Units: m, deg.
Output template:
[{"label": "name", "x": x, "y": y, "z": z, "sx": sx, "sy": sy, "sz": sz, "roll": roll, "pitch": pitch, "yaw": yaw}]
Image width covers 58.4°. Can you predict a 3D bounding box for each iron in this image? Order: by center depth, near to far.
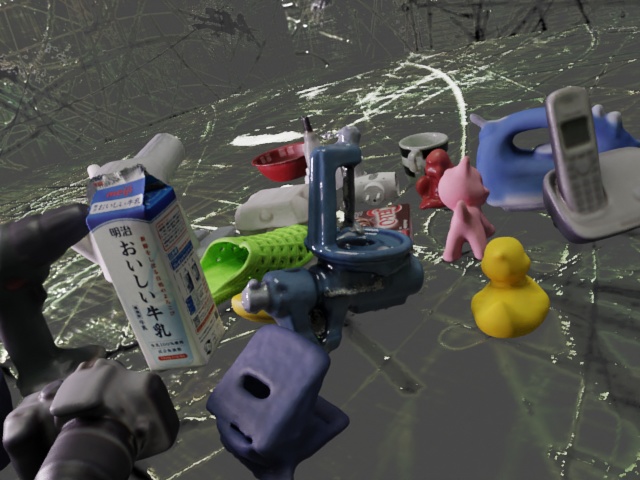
[{"label": "iron", "x": 0.338, "y": -0.128, "z": 0.812, "sx": 0.257, "sy": 0.142, "sz": 0.119, "roll": -5, "pitch": 25, "yaw": 25}]

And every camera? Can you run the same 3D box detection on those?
[{"label": "camera", "x": -0.214, "y": 0.179, "z": 0.500, "sx": 0.143, "sy": 0.101, "sz": 0.136, "roll": -14, "pitch": 22, "yaw": 4}]

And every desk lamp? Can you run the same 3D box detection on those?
[{"label": "desk lamp", "x": -0.253, "y": -0.054, "z": 0.928, "sx": 0.117, "sy": 0.214, "sz": 0.203, "roll": -5, "pitch": 24, "yaw": 23}]

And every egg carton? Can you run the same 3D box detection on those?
[{"label": "egg carton", "x": -0.069, "y": -0.045, "z": 0.979, "sx": 0.150, "sy": 0.069, "sz": 0.107, "roll": -6, "pitch": 24, "yaw": 23}]

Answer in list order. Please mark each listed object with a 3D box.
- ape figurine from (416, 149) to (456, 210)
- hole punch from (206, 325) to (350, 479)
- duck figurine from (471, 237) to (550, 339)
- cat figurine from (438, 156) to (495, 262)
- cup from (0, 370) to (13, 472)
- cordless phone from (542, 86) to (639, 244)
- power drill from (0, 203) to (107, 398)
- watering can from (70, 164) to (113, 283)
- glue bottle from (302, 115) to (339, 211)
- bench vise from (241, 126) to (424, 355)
[{"label": "ape figurine", "x": 0.190, "y": -0.099, "z": 0.907, "sx": 0.076, "sy": 0.092, "sz": 0.077, "roll": -21, "pitch": 23, "yaw": -14}, {"label": "hole punch", "x": -0.042, "y": 0.138, "z": 0.497, "sx": 0.101, "sy": 0.091, "sz": 0.108, "roll": -30, "pitch": 26, "yaw": -31}, {"label": "duck figurine", "x": 0.189, "y": 0.041, "z": 0.582, "sx": 0.077, "sy": 0.086, "sz": 0.105, "roll": -3, "pitch": 25, "yaw": 27}, {"label": "cat figurine", "x": 0.189, "y": -0.049, "z": 0.754, "sx": 0.067, "sy": 0.118, "sz": 0.128, "roll": -7, "pitch": 24, "yaw": 19}, {"label": "cup", "x": -0.350, "y": 0.185, "z": 0.583, "sx": 0.092, "sy": 0.095, "sz": 0.117, "roll": -20, "pitch": 23, "yaw": -11}, {"label": "cordless phone", "x": 0.340, "y": -0.099, "z": 0.685, "sx": 0.147, "sy": 0.185, "sz": 0.094, "roll": -19, "pitch": 22, "yaw": -7}, {"label": "power drill", "x": -0.343, "y": 0.076, "z": 0.686, "sx": 0.229, "sy": 0.209, "sz": 0.075, "roll": -15, "pitch": 22, "yaw": 1}, {"label": "watering can", "x": -0.355, "y": -0.031, "z": 0.967, "sx": 0.100, "sy": 0.194, "sz": 0.173, "roll": 8, "pitch": 32, "yaw": 45}, {"label": "glue bottle", "x": -0.005, "y": -0.137, "z": 1.016, "sx": 0.037, "sy": 0.173, "sz": 0.078, "roll": -15, "pitch": 22, "yaw": 0}, {"label": "bench vise", "x": 0.014, "y": 0.003, "z": 0.608, "sx": 0.121, "sy": 0.220, "sz": 0.208, "roll": 8, "pitch": 32, "yaw": 44}]
